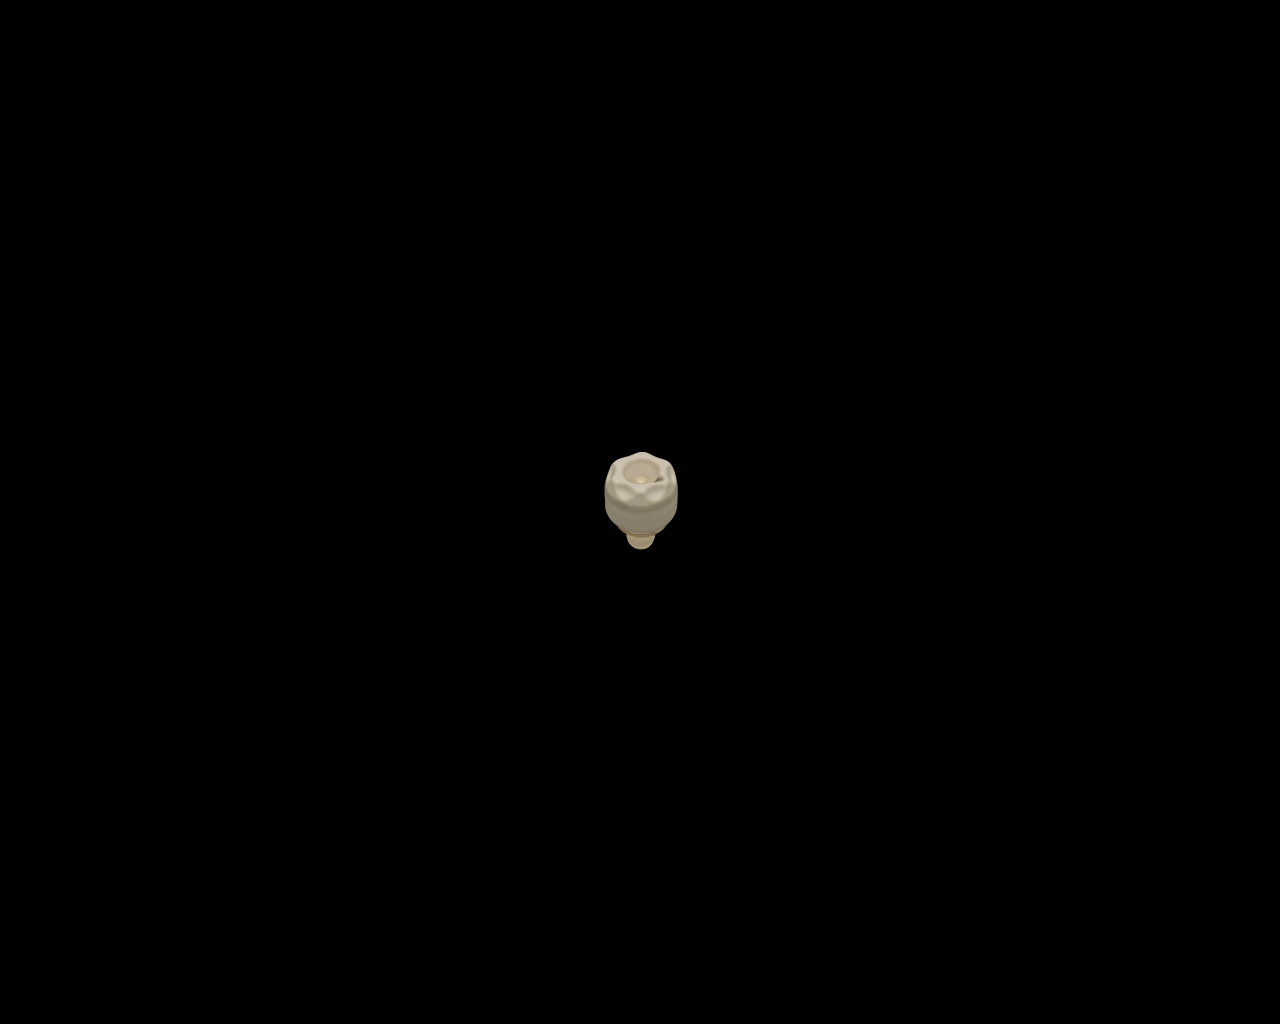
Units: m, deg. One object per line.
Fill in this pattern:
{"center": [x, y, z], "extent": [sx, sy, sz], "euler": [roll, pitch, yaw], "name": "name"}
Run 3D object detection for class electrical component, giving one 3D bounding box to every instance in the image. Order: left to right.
{"center": [0.001, -0.003, 0.650], "extent": [0.043, 0.062, 0.043], "euler": [0, 43, 0], "name": "electrical component"}
